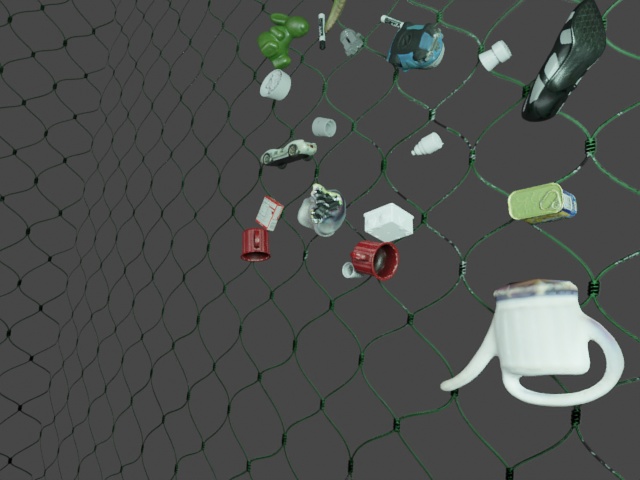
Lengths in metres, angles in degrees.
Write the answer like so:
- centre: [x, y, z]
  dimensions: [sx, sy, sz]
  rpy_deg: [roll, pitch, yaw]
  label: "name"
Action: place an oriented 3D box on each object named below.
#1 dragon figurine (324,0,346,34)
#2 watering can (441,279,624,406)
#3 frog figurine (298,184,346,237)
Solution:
- centre: [0.105, -0.750, 1.404]
  dimensions: [0.122, 0.402, 0.247]
  rpy_deg: [6, 27, -19]
  label: "dragon figurine"
- centre: [0.370, 0.191, 0.968]
  dimensions: [0.345, 0.227, 0.103]
  rpy_deg: [-13, -20, 42]
  label: "watering can"
- centre: [0.004, -0.071, 1.414]
  dimensions: [0.123, 0.139, 0.157]
  rpy_deg: [-14, -17, -15]
  label: "frog figurine"
